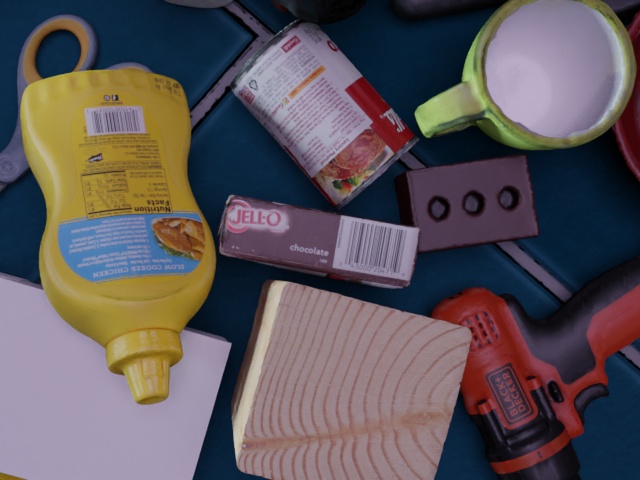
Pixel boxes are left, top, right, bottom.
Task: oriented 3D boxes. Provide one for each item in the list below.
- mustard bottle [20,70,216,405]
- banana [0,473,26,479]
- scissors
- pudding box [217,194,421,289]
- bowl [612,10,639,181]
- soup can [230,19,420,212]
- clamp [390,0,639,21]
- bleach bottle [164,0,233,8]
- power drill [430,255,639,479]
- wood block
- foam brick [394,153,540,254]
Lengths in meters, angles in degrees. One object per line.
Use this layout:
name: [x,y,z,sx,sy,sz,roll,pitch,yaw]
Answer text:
mustard bottle: [-0.109,-0.002,0.597,0.096,0.058,0.191,-4,66,-22]
banana: [-0.135,0.192,0.649,0.198,0.037,0.070,30,105,-2]
scissors: [-0.196,-0.065,0.659,0.201,0.016,0.096,-30,93,-7]
pudding box: [-0.004,0.001,0.637,0.113,0.090,0.039,12,89,-5]
bowl: [0.253,-0.087,0.679,0.162,0.055,0.162,0,88,-5]
soup can: [0.002,-0.077,0.652,0.068,0.068,0.102,-42,91,-5]
clamp: [0.136,-0.189,0.682,0.171,0.039,0.120,8,91,-4]
bleach bottle: [-0.066,-0.199,0.558,0.068,0.251,0.102,6,87,-5]
power drill: [0.184,0.088,0.666,0.187,0.057,0.184,-26,90,-5]
wood block: [0.006,0.075,0.577,0.090,0.206,0.090,16,87,-5]
foam brick: [0.091,-0.021,0.665,0.078,0.051,0.053,-9,89,-5]
